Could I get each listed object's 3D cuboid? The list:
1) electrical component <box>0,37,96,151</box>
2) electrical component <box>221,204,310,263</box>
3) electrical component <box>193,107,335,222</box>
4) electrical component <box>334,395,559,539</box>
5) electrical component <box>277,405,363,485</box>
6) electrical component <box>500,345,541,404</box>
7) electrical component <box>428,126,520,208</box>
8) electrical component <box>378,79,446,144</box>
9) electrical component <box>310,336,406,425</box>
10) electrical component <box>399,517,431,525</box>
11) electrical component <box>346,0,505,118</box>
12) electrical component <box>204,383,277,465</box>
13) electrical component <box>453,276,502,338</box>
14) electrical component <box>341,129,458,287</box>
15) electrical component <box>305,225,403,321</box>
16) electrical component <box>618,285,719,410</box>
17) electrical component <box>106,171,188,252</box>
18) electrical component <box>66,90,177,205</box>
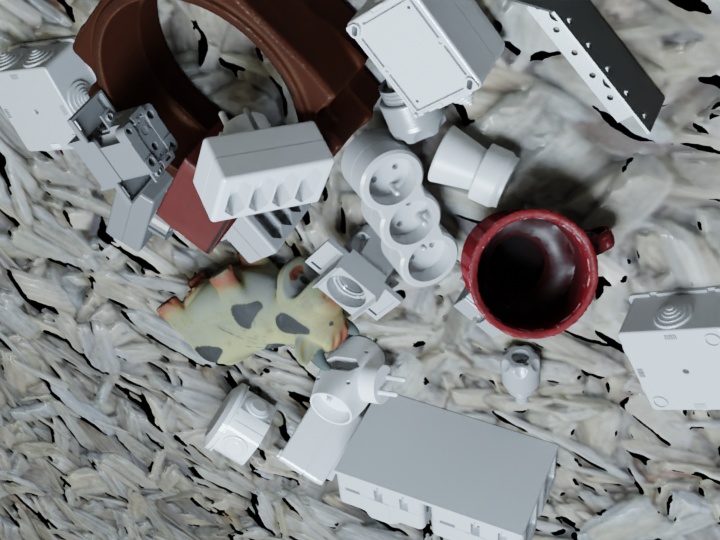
[{"bbox_3d":[-0.273,-0.152,0.951,0.100,0.048,0.099,2,132,33],"label":"electrical component"},{"bbox_3d":[-0.095,-0.043,0.932,0.077,0.065,0.047,-20,119,45],"label":"electrical component"},{"bbox_3d":[-0.074,-0.083,0.742,0.075,0.083,0.047,63,150,25],"label":"electrical component"},{"bbox_3d":[0.084,0.198,1.033,0.186,0.105,0.060,15,138,21],"label":"electrical component"},{"bbox_3d":[-0.035,0.166,1.095,0.061,0.096,0.061,32,170,1],"label":"electrical component"},{"bbox_3d":[0.141,0.095,0.943,0.035,0.035,0.061,14,140,22],"label":"electrical component"},{"bbox_3d":[0.084,-0.075,0.793,0.055,0.045,0.045,25,141,9],"label":"electrical component"},{"bbox_3d":[0.034,-0.126,0.775,0.043,0.043,0.062,-1,129,35],"label":"electrical component"},{"bbox_3d":[0.004,0.105,1.011,0.079,0.077,0.043,5,133,30],"label":"electrical component"},{"bbox_3d":[0.064,0.217,1.093,0.064,0.081,0.042,44,149,35],"label":"electrical component"},{"bbox_3d":[0.050,-0.153,0.721,0.062,0.061,0.096,-20,119,45],"label":"electrical component"},{"bbox_3d":[-0.131,0.167,1.168,0.051,0.080,0.080,32,142,-8],"label":"electrical component"},{"bbox_3d":[0.114,0.021,0.875,0.066,0.048,0.055,39,149,-7],"label":"electrical component"},{"bbox_3d":[0.025,-0.055,0.848,0.073,0.052,0.138,53,174,49],"label":"electrical component"},{"bbox_3d":[0.000,0.000,0.914,0.081,0.063,0.042,40,140,-9],"label":"electrical component"},{"bbox_3d":[0.255,0.062,0.822,0.100,0.048,0.099,-7,126,40],"label":"electrical component"},{"bbox_3d":[-0.186,-0.053,0.998,0.076,0.047,0.083,32,142,1],"label":"electrical component"},{"bbox_3d":[-0.178,-0.095,0.818,0.064,0.042,0.081,-9,127,36],"label":"electrical component"}]
